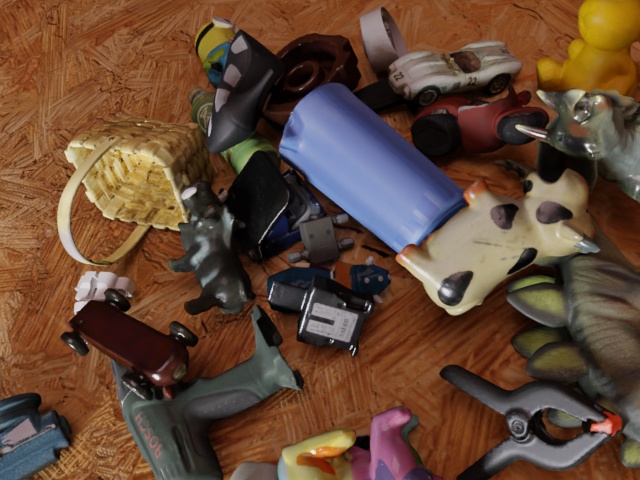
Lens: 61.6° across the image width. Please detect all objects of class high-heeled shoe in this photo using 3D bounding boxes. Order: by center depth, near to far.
[{"bbox_3d":[-0.124,-0.224,0.810,0.145,0.086,0.249,-49,29,17],"label":"high-heeled shoe"}]

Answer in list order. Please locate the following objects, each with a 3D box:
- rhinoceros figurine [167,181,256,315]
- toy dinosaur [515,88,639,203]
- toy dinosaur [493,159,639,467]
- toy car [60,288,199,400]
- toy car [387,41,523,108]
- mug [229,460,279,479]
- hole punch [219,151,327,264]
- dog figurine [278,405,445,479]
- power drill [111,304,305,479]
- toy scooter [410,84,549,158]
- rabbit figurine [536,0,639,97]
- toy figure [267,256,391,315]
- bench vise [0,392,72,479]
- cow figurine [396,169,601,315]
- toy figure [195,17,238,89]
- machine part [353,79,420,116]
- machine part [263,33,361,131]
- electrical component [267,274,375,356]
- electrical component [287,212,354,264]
[{"bbox_3d":[-0.144,0.009,0.703,0.112,0.073,0.190,-45,55,35],"label":"rhinoceros figurine"},{"bbox_3d":[0.396,-0.120,0.627,0.405,0.131,0.192,-15,36,-33],"label":"toy dinosaur"},{"bbox_3d":[0.302,0.075,0.562,0.199,0.104,0.471,-12,51,12],"label":"toy dinosaur"},{"bbox_3d":[-0.229,0.120,0.641,0.202,0.053,0.089,14,57,36],"label":"toy car"},{"bbox_3d":[0.196,-0.246,0.785,0.202,0.056,0.073,-13,55,-14],"label":"toy car"},{"bbox_3d":[-0.075,0.277,0.540,0.081,0.109,0.107,-9,42,20],"label":"mug"},{"bbox_3d":[-0.067,-0.045,0.748,0.115,0.092,0.142,-48,58,21],"label":"hole punch"},{"bbox_3d":[0.072,0.278,0.499,0.192,0.108,0.219,-20,60,1],"label":"dog figurine"},{"bbox_3d":[-0.137,0.164,0.634,0.207,0.085,0.232,-30,49,-9],"label":"power drill"},{"bbox_3d":[0.222,-0.168,0.736,0.184,0.075,0.135,3,36,35],"label":"toy scooter"},{"bbox_3d":[0.374,-0.240,0.687,0.162,0.173,0.122,-14,54,11],"label":"rabbit figurine"},{"bbox_3d":[0.011,0.056,0.673,0.155,0.064,0.058,-8,23,5],"label":"toy figure"},{"bbox_3d":[-0.432,0.231,0.636,0.224,0.128,0.241,-31,75,-13],"label":"bench vise"},{"bbox_3d":[0.192,0.000,0.555,0.195,0.085,0.127,-42,77,9],"label":"cow figurine"},{"bbox_3d":[-0.166,-0.310,0.924,0.089,0.082,0.180,-21,60,4],"label":"toy figure"},{"bbox_3d":[0.103,-0.220,0.825,0.139,0.039,0.084,-16,63,4],"label":"machine part"},{"bbox_3d":[-0.022,-0.244,0.838,0.179,0.056,0.179,-18,49,23],"label":"machine part"},{"bbox_3d":[-0.002,0.080,0.627,0.119,0.048,0.074,19,106,-5],"label":"electrical component"},{"bbox_3d":[-0.001,-0.002,0.704,0.094,0.021,0.063,-16,98,-19],"label":"electrical component"}]
